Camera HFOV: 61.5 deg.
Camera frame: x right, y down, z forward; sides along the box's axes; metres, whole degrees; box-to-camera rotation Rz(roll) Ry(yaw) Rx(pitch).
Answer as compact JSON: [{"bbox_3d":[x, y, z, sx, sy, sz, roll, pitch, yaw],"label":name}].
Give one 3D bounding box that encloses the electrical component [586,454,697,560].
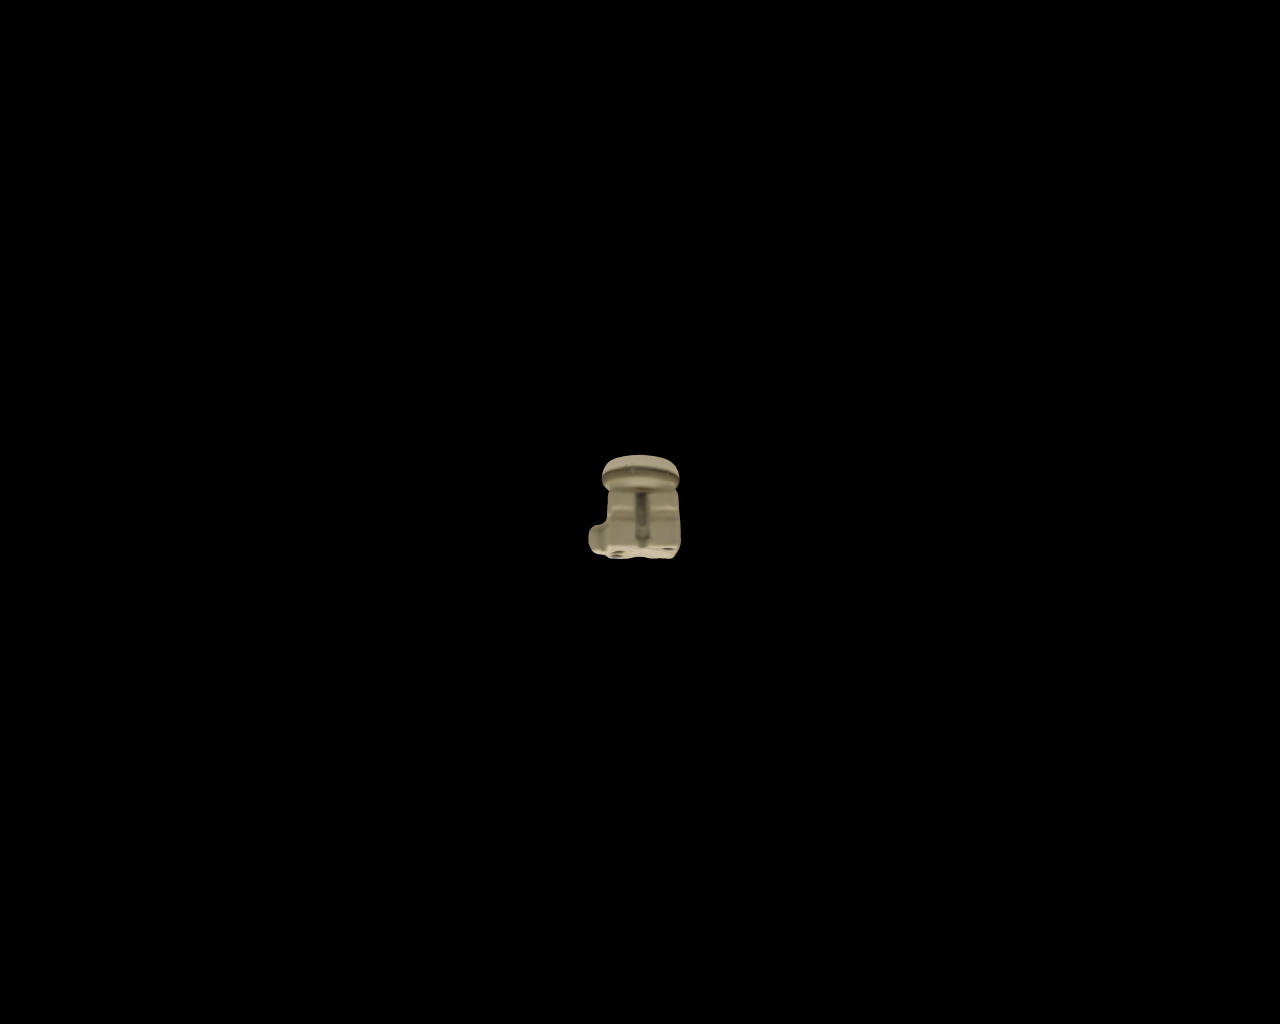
[{"bbox_3d":[0.001,-0.003,0.650,0.066,0.055,0.048,1,-15,-5],"label":"electrical component"}]
